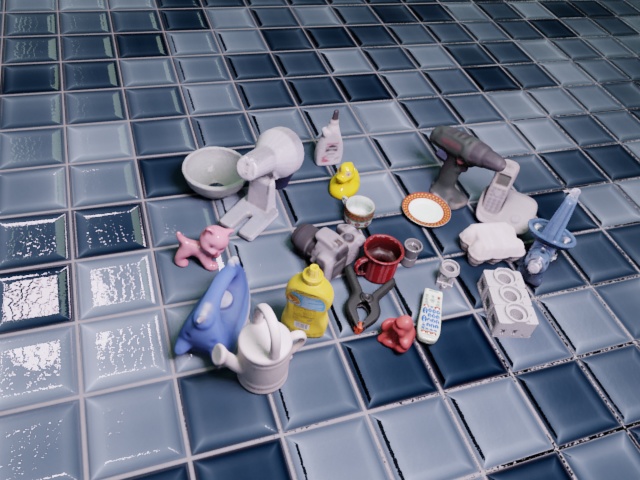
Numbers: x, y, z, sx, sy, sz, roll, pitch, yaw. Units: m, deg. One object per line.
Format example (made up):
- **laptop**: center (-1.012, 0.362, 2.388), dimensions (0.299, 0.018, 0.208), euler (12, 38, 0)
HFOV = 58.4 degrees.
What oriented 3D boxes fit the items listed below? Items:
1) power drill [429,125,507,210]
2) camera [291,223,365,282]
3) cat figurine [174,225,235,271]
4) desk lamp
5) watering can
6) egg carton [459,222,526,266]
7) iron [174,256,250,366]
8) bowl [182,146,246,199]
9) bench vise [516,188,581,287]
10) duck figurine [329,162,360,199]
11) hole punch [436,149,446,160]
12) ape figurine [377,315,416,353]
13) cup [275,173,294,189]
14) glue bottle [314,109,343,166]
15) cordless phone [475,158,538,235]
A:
- **power drill**: center (0.366, -0.186, 1.489), dimensions (0.076, 0.208, 0.229), euler (-25, 55, -29)
- **camera**: center (0.012, 0.005, 1.320), dimensions (0.136, 0.101, 0.143), euler (36, 51, 23)
- **cat figurine**: center (-0.255, 0.005, 1.260), dimensions (0.128, 0.118, 0.067), euler (6, 46, -4)
- **desk lamp**: center (-0.136, -0.141, 1.353), dimensions (0.117, 0.213, 0.203), euler (27, 48, 15)
- **watering can**: center (-0.107, 0.198, 1.052), dimensions (0.100, 0.194, 0.173), euler (39, 52, 25)
- **egg carton**: center (0.423, 0.010, 1.412), dimensions (0.150, 0.069, 0.107), euler (-5, 48, -15)
- **iron**: center (-0.199, 0.115, 1.150), dimensions (0.118, 0.141, 0.258), euler (15, 46, 4)
- **bowl**: center (-0.261, -0.157, 1.441), dimensions (0.167, 0.075, 0.167), euler (5, 46, -5)
- **bench vise**: center (0.552, -0.004, 1.344), dimensions (0.121, 0.220, 0.207), euler (16, 46, 5)
- **duck figurine**: center (0.069, -0.168, 1.503), dimensions (0.077, 0.086, 0.105), euler (28, 49, 16)
- **hole punch**: center (0.406, -0.274, 1.662), dimensions (0.101, 0.091, 0.108), euler (-30, 58, -32)
- **ape figurine**: center (0.166, 0.187, 1.182), dimensions (0.076, 0.092, 0.077), euler (-6, 48, -15)
- **cup**: center (-0.111, -0.189, 1.485), dimensions (0.092, 0.095, 0.117), euler (-14, 51, -22)
- **glue bottle**: center (0.031, -0.277, 1.539), dimensions (0.078, 0.173, 0.037), euler (-11, 50, -20)
- **cordless phone**: center (0.490, -0.112, 1.459), dimensions (0.147, 0.185, 0.094), euler (19, 47, 8)
